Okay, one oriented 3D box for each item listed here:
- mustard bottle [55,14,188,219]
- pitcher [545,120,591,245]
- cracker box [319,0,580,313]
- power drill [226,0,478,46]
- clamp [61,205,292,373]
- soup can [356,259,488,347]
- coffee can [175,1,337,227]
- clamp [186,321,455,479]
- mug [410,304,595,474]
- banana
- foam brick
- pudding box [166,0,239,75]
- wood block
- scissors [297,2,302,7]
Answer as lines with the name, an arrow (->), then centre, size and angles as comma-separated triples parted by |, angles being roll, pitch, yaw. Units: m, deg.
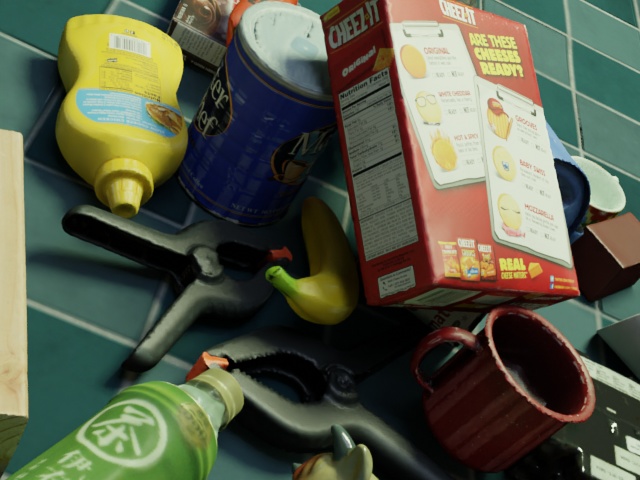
mustard bottle -> -0.148, -0.089, 0.797 | 0.096, 0.058, 0.191 | 12, 43, -23
pitcher -> 0.139, -0.093, 0.955 | 0.145, 0.149, 0.243 | -14, 48, -5
cracker box -> 0.091, -0.058, 0.746 | 0.163, 0.072, 0.214 | 5, 69, -43
power drill -> 0.029, -0.175, 0.896 | 0.188, 0.057, 0.184 | 17, 47, 12
clamp -> -0.094, 0.016, 0.734 | 0.171, 0.039, 0.120 | -18, 77, -51
soup can -> 0.087, 0.026, 0.829 | 0.102, 0.069, 0.068 | 39, 39, 6
coffee can -> -0.040, -0.094, 0.810 | 0.102, 0.140, 0.103 | 19, 41, -17
clamp -> 0.014, 0.113, 0.712 | 0.209, 0.036, 0.164 | 10, 43, -32
mug -> 0.113, 0.098, 0.716 | 0.117, 0.082, 0.093 | 29, 36, -18
banana -> 0.003, 0.018, 0.771 | 0.069, 0.037, 0.197 | 63, 11, -11
foam brick -> 0.266, 0.015, 0.978 | 0.078, 0.051, 0.053 | -13, 58, -42
pudding box -> -0.087, -0.192, 0.963 | 0.090, 0.039, 0.113 | 25, 40, -12
wood block -> -0.219, 0.032, 0.595 | 0.090, 0.090, 0.206 | 10, 45, -26
scissors -> -0.031, -0.205, 0.979 | 0.096, 0.016, 0.202 | 0, 64, -60
